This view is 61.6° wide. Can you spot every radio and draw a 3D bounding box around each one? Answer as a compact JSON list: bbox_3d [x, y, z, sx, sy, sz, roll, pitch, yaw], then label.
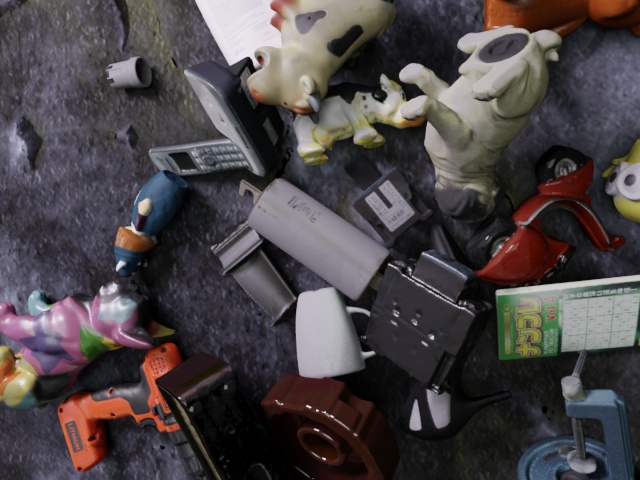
[{"bbox_3d":[-0.106,0.254,0.651,0.073,0.131,0.229,-31,98,-27],"label":"radio"}]

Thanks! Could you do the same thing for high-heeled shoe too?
[{"bbox_3d":[0.132,0.115,0.653,0.145,0.086,0.248,-20,84,22],"label":"high-heeled shoe"}]

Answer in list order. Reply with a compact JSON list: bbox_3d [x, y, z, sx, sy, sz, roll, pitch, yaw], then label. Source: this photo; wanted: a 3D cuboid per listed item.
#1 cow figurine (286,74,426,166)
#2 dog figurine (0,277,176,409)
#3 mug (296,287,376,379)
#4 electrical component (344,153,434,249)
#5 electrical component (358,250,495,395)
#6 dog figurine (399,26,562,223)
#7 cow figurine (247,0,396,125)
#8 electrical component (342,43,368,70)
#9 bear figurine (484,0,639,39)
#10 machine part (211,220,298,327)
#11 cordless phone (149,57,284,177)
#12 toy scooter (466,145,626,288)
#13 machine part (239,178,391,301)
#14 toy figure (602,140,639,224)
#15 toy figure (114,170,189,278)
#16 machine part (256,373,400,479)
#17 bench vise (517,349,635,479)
[{"bbox_3d":[0.045,-0.159,0.660,0.167,0.068,0.098,-16,83,10],"label":"cow figurine"},{"bbox_3d":[-0.312,0.141,0.718,0.219,0.108,0.191,5,92,8],"label":"dog figurine"},{"bbox_3d":[0.018,0.111,0.668,0.110,0.080,0.107,-15,83,17],"label":"mug"},{"bbox_3d":[0.078,-0.056,0.666,0.075,0.048,0.119,-36,87,9],"label":"electrical component"},{"bbox_3d":[0.117,0.081,0.586,0.115,0.058,0.134,29,110,31],"label":"electrical component"},{"bbox_3d":[0.188,-0.113,0.582,0.172,0.121,0.190,-12,133,32],"label":"dog figurine"},{"bbox_3d":[0.001,-0.219,0.601,0.195,0.085,0.127,-39,90,-6],"label":"cow figurine"},{"bbox_3d":[0.025,-0.265,0.667,0.078,0.045,0.102,4,93,9],"label":"electrical component"},{"bbox_3d":[0.281,-0.256,0.584,0.196,0.132,0.120,3,126,14],"label":"bear figurine"},{"bbox_3d":[-0.077,0.045,0.704,0.084,0.039,0.139,-36,84,5],"label":"machine part"},{"bbox_3d":[-0.150,-0.141,0.667,0.184,0.146,0.089,-6,49,23],"label":"cordless phone"},{"bbox_3d":[0.268,-0.005,0.620,0.135,0.075,0.184,39,99,-3],"label":"toy scooter"},{"bbox_3d":[-0.001,-0.002,0.667,0.243,0.079,0.079,36,98,7],"label":"machine part"},{"bbox_3d":[0.394,-0.100,0.589,0.089,0.082,0.180,34,95,9],"label":"toy figure"},{"bbox_3d":[-0.231,-0.020,0.717,0.154,0.064,0.058,-54,48,12],"label":"toy figure"},{"bbox_3d":[0.009,0.234,0.641,0.180,0.056,0.179,20,134,22],"label":"machine part"},{"bbox_3d":[0.317,0.252,0.588,0.224,0.129,0.240,-7,110,29],"label":"bench vise"}]
